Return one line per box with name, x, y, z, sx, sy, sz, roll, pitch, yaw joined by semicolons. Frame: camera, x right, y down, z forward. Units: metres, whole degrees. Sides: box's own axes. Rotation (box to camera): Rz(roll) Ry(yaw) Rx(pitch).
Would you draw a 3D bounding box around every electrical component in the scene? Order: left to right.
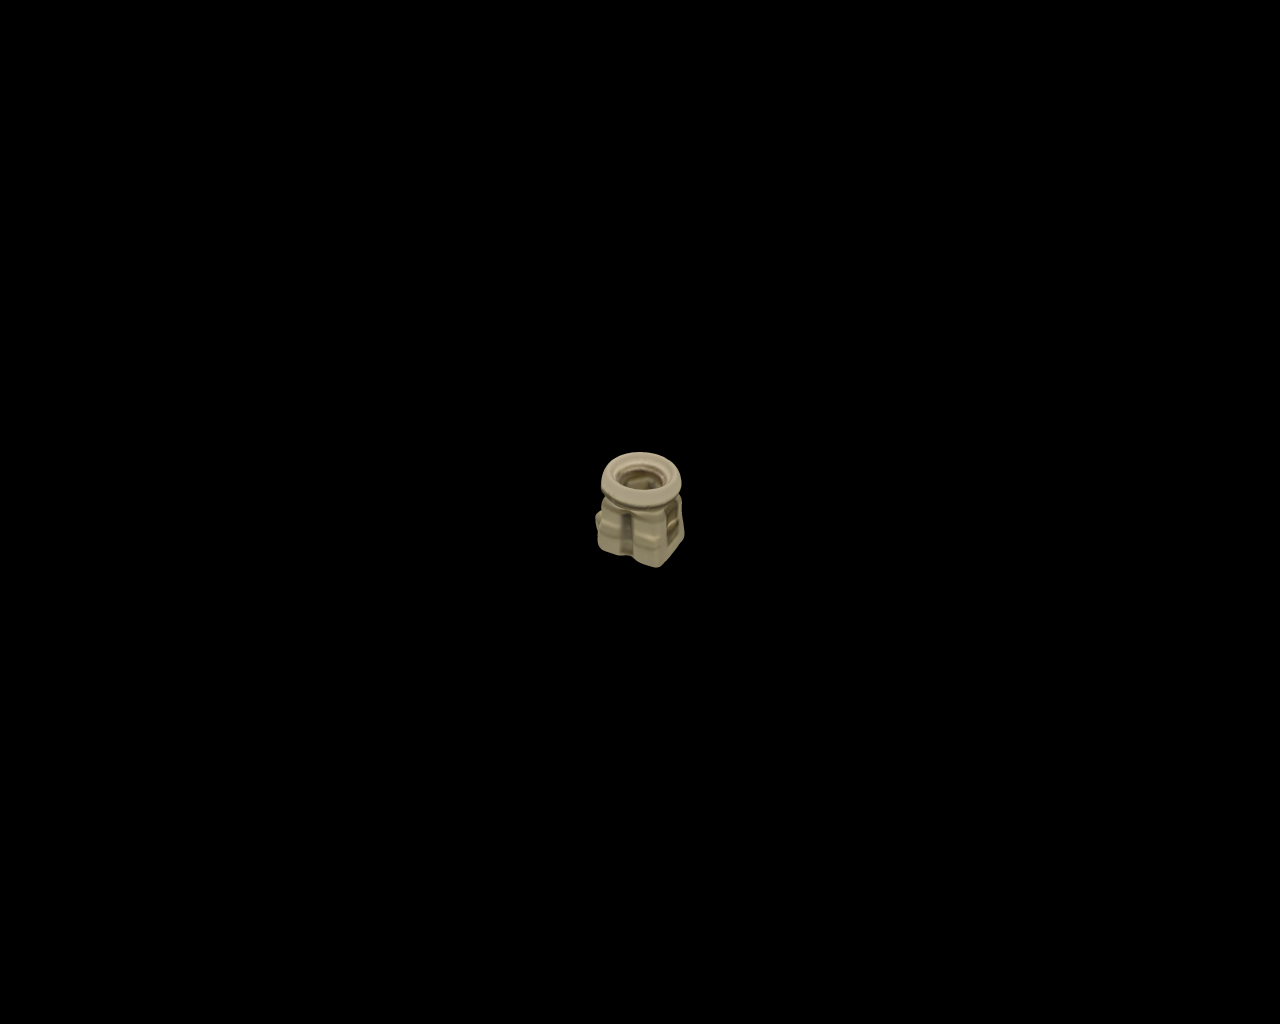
electrical component;0.001;-0.003;0.650;0.066;0.055;0.048;17;40;22
